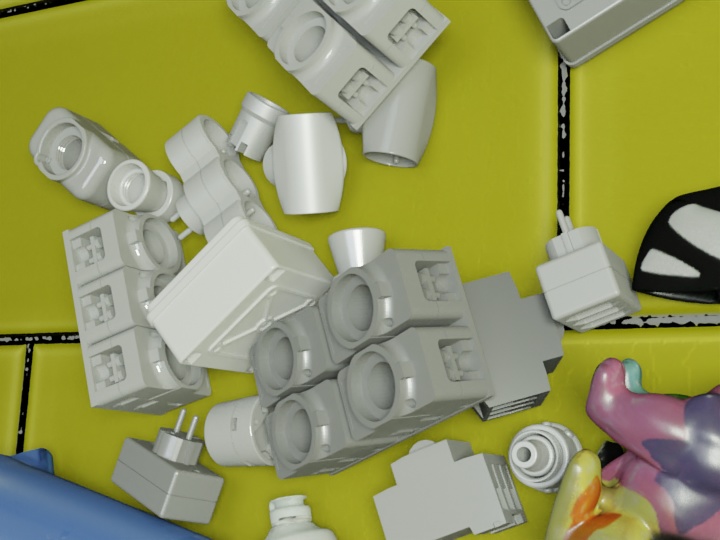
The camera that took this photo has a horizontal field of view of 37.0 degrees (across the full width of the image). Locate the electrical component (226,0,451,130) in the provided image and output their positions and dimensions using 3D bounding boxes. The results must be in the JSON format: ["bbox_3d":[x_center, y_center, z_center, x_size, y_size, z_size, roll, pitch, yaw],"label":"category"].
[{"bbox_3d":[-0.028,-0.207,0.839,0.105,0.060,0.186,-48,46,10],"label":"electrical component"}]

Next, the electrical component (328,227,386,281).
[{"bbox_3d":[0.000,0.000,0.817,0.045,0.045,0.055,-12,74,25],"label":"electrical component"}]

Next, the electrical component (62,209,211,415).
[{"bbox_3d":[-0.178,0.035,0.876,0.062,0.089,0.150,-22,70,22],"label":"electrical component"}]

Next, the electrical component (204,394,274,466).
[{"bbox_3d":[-0.087,0.125,0.830,0.047,0.055,0.055,-11,74,29],"label":"electrical component"}]

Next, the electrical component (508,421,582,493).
[{"bbox_3d":[0.119,0.124,0.718,0.048,0.062,0.048,-6,76,26],"label":"electrical component"}]

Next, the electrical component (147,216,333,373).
[{"bbox_3d":[-0.088,0.022,0.821,0.109,0.109,0.056,-44,66,12],"label":"electrical component"}]

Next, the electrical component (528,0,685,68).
[{"bbox_3d":[0.169,-0.221,0.770,0.109,0.056,0.108,-31,67,18],"label":"electrical component"}]

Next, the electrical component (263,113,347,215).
[{"bbox_3d":[-0.051,-0.084,0.859,0.079,0.044,0.077,5,101,53],"label":"electrical component"}]

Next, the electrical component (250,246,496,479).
[{"bbox_3d":[-0.003,0.070,0.751,0.186,0.060,0.105,-36,62,45],"label":"electrical component"}]

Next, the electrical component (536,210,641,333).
[{"bbox_3d":[0.149,-0.004,0.728,0.047,0.066,0.076,-24,69,21],"label":"electrical component"}]

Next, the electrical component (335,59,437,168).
[{"bbox_3d":[0.015,-0.124,0.837,0.079,0.043,0.077,8,83,29],"label":"electrical component"}]

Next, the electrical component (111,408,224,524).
[{"bbox_3d":[-0.146,0.147,0.846,0.083,0.047,0.075,17,87,49],"label":"electrical component"}]

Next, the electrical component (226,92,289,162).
[{"bbox_3d":[-0.086,-0.118,0.891,0.040,0.040,0.046,36,102,29],"label":"electrical component"}]

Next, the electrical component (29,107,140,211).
[{"bbox_3d":[-0.246,-0.100,0.958,0.095,0.059,0.053,39,98,28],"label":"electrical component"}]

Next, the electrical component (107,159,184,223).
[{"bbox_3d":[-0.181,-0.066,0.919,0.045,0.055,0.045,-6,76,26],"label":"electrical component"}]

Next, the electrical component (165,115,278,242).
[{"bbox_3d":[-0.127,-0.054,0.890,0.074,0.052,0.138,-36,65,17],"label":"electrical component"}]
